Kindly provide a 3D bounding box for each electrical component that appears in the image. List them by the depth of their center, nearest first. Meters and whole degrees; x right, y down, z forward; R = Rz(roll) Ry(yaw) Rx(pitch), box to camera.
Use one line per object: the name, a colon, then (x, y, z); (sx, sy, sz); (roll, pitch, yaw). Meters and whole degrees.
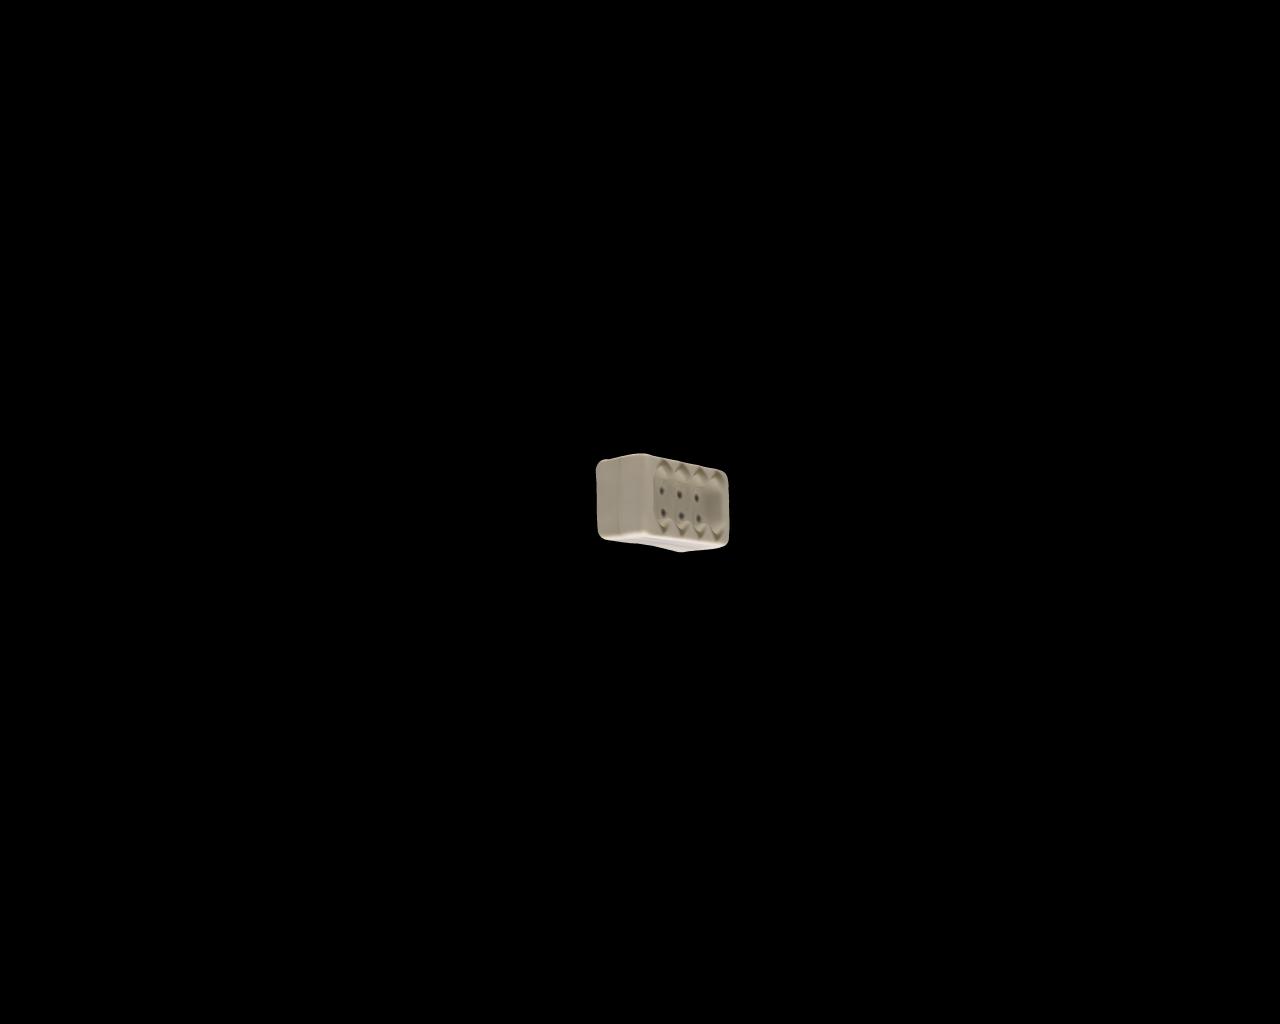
electrical component: (0.001, -0.003, 0.650); (0.075, 0.047, 0.083); (-7, -11, 39)
